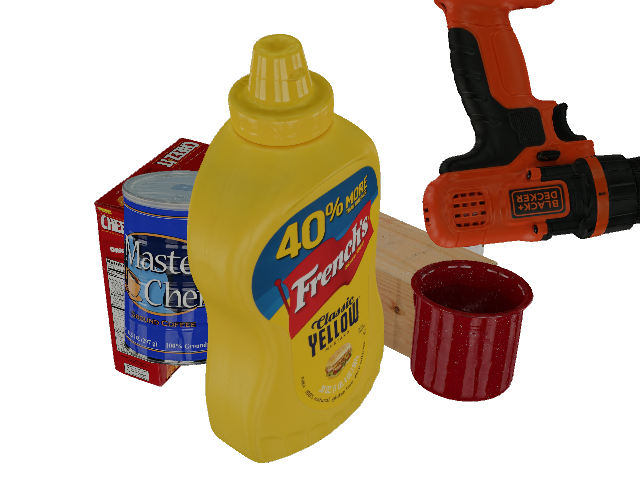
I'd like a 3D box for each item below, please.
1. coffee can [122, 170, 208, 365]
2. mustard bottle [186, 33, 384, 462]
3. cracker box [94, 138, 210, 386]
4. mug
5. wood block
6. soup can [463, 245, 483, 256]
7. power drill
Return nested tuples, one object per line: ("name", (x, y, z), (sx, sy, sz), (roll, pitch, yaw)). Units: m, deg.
("coffee can", (-0.115, 0.021, 0.901), (0.103, 0.140, 0.103), (3, 18, -1))
("mustard bottle", (-0.013, 0.001, 0.457), (0.058, 0.192, 0.096), (29, 48, 34))
("cracker box", (-0.162, 0.021, 1.146), (0.072, 0.214, 0.164), (14, 35, 22))
("mug", (0.107, 0.067, 0.840), (0.093, 0.081, 0.117), (-11, 29, -28))
("wood block", (0.063, 0.037, 1.072), (0.206, 0.091, 0.090), (26, 38, 35))
("soup can", (0.161, -0.006, 1.268), (0.068, 0.102, 0.068), (2, 22, -1))
("power drill", (0.149, -0.093, 0.677), (0.184, 0.187, 0.057), (-7, -2, -5))
